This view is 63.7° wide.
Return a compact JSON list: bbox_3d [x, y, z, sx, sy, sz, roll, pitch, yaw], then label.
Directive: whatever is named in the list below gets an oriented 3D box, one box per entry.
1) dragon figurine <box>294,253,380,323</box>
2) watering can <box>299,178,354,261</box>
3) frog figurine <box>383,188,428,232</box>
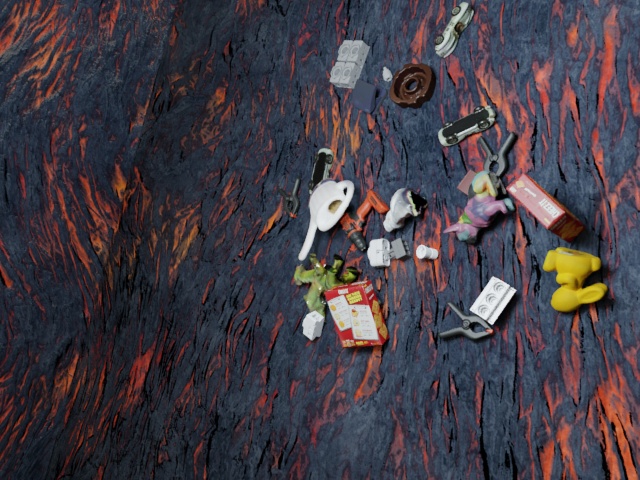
[{"bbox_3d":[0.036,0.197,1.921,0.416,0.122,0.238,41,121,36],"label":"dragon figurine"},{"bbox_3d":[0.006,-0.099,1.969,0.344,0.103,0.229,-51,28,15],"label":"watering can"},{"bbox_3d":[0.275,-0.107,1.796,0.157,0.121,0.141,-28,28,39],"label":"frog figurine"}]
